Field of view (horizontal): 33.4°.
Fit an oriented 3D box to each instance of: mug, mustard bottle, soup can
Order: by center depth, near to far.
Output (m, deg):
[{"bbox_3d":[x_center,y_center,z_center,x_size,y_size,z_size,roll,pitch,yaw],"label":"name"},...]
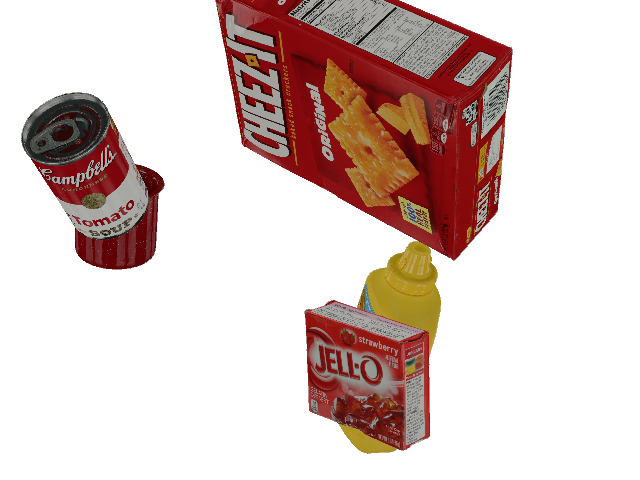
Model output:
[{"bbox_3d":[-0.179,-0.055,0.824,0.068,0.068,0.102,0,-34,12],"label":"soup can"},{"bbox_3d":[0.058,0.081,0.888,0.058,0.192,0.096,2,37,-16],"label":"mustard bottle"},{"bbox_3d":[-0.205,-0.029,1.084,0.093,0.081,0.117,5,27,-3],"label":"mug"}]

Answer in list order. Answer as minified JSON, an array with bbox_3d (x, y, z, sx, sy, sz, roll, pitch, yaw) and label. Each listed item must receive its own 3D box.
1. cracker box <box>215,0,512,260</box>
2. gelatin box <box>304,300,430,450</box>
[{"bbox_3d":[0.029,-0.100,0.786,0.214,0.072,0.164,29,-31,26],"label":"cracker box"},{"bbox_3d":[0.029,0.085,0.686,0.030,0.073,0.089,-17,22,-41],"label":"gelatin box"}]
